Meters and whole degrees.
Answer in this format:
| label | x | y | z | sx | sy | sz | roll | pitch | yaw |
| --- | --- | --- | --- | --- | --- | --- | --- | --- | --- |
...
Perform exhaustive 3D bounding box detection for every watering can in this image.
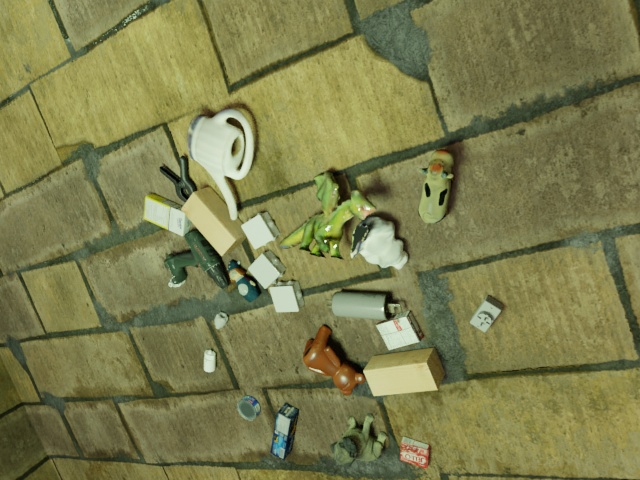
| label | x | y | z | sx | sy | sz | roll | pitch | yaw |
| --- | --- | --- | --- | --- | --- | --- | --- | --- | --- |
| watering can | -0.311 | -0.244 | 1.585 | 0.226 | 0.105 | 0.341 | 25 | 118 | 20 |

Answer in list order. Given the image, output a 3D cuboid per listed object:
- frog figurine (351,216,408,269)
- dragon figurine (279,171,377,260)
| label | x | y | z | sx | sy | sz | roll | pitch | yaw |
| --- | --- | --- | --- | --- | --- | --- | --- | --- | --- |
| frog figurine | 0.173 | 0.009 | 1.431 | 0.159 | 0.125 | 0.135 | 16 | 111 | -17 |
| dragon figurine | 0.004 | -0.074 | 1.470 | 0.411 | 0.121 | 0.244 | 7 | 84 | 53 |
